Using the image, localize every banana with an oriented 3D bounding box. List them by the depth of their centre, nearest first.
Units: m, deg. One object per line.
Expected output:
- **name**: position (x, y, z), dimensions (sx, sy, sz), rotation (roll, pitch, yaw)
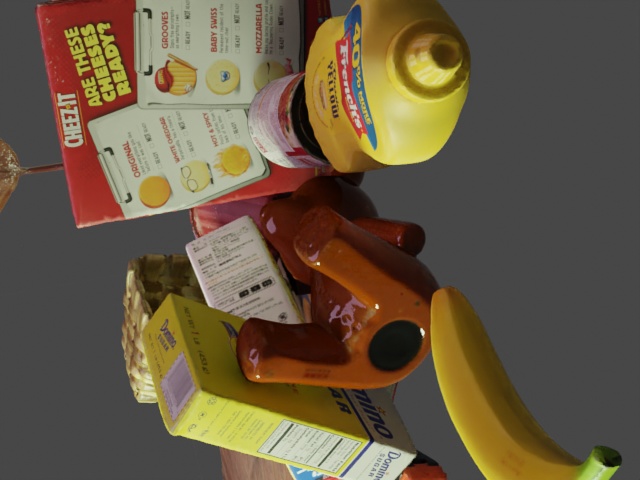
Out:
- **banana**: position (0.096, 0.089, 0.532), dimensions (0.198, 0.037, 0.070), rotation (-131, 50, -65)

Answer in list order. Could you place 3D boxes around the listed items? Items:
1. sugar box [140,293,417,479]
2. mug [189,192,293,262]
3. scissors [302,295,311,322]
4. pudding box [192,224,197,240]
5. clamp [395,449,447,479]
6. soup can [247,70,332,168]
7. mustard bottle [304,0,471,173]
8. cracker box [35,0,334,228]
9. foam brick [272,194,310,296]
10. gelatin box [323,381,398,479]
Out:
- **sugar box**: position (-0.025, 0.100, 0.695), dimensions (0.048, 0.176, 0.093), rotation (-54, 37, 23)
- **mug**: position (-0.059, -0.022, 0.958), dimensions (0.093, 0.082, 0.117), rotation (-11, -70, -62)
- **scissors**: position (-0.018, 0.027, 1.045), dimensions (0.202, 0.016, 0.096), rotation (-113, 18, -47)
- **pudding box**: position (-0.094, -0.027, 1.174), dimensions (0.113, 0.090, 0.039), rotation (103, 153, -63)
- **clamp**: position (0.057, 0.224, 0.793), dimensions (0.210, 0.036, 0.164), rotation (108, 158, -61)
- **soup can**: position (-0.005, -0.085, 0.742), dimensions (0.102, 0.068, 0.068), rotation (-173, 73, -70)
- **mustard bottle**: position (0.038, -0.089, 0.592), dimensions (0.192, 0.058, 0.096), rotation (-175, 79, -77)
- **cracker box**: position (-0.094, -0.111, 0.810), dimensions (0.072, 0.213, 0.164), rotation (-145, 46, -71)
- **foam brick**: position (-0.006, 0.001, 0.880), dimensions (0.078, 0.053, 0.051), rotation (-118, 21, -54)
- **gelatin box**: position (0.031, 0.144, 0.806), dimensions (0.073, 0.030, 0.089), rotation (120, 166, -72)
